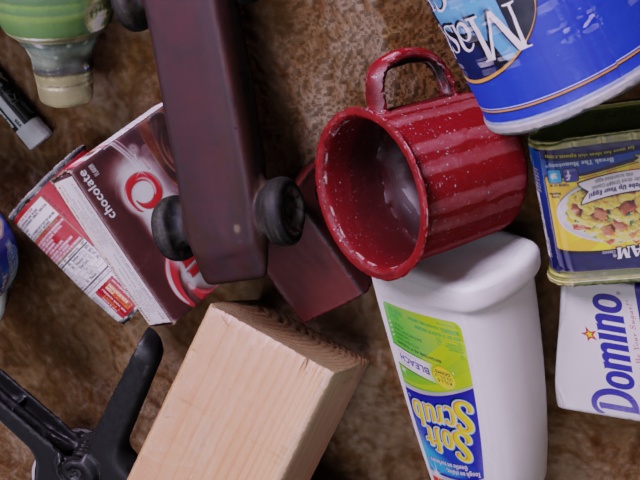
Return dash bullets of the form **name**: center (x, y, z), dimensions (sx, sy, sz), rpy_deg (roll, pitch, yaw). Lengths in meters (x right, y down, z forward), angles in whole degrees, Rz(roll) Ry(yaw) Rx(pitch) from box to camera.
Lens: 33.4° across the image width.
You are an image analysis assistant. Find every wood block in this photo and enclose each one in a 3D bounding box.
- **wood block**: center (-0.061, 0.150, 0.679), dimensions (0.091, 0.090, 0.206), rpy_deg (28, 96, 15)

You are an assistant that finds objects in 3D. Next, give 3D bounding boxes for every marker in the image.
- **marker**: center (-0.222, -0.111, 0.698), dimensions (0.020, 0.020, 0.121), rpy_deg (-32, 102, 32)

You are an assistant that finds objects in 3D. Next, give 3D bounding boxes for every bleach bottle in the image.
- **bleach bottle**: center (0.101, 0.114, 0.656), dimensions (0.103, 0.068, 0.251), rpy_deg (18, 130, 49)

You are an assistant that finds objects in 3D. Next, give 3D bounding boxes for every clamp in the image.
- **clamp**: center (-0.156, 0.147, 0.740), dimensions (0.165, 0.036, 0.210), rpy_deg (-10, 114, 22)

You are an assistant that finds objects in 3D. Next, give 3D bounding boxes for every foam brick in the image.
- **foam brick**: center (-0.004, 0.001, 0.653), dimensions (0.051, 0.053, 0.078), rpy_deg (-27, 105, 31)

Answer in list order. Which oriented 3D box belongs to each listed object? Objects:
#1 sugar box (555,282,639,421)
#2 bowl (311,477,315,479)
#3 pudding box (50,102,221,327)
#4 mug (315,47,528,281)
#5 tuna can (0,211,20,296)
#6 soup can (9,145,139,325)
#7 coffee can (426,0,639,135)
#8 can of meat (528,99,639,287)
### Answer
- **sugar box**: center (0.224, 0.062, 0.599), dimensions (0.176, 0.048, 0.093), rpy_deg (5, 118, 18)
- **bowl**: center (-0.041, 0.212, 0.783), dimensions (0.162, 0.055, 0.162), rpy_deg (10, 120, 17)
- **pudding box**: center (-0.096, -0.017, 0.655), dimensions (0.039, 0.089, 0.113), rpy_deg (-17, 111, 53)
- **mug**: center (0.054, -0.045, 0.573), dimensions (0.093, 0.081, 0.117), rpy_deg (4, 108, 56)
- **tuna can**: center (-0.238, 0.009, 0.684), dimensions (0.086, 0.033, 0.086), rpy_deg (7, 119, 13)
- **soup can**: center (-0.142, -0.003, 0.697), dimensions (0.102, 0.068, 0.069), rpy_deg (45, 124, -7)
- **coffee can**: center (0.096, -0.136, 0.506), dimensions (0.103, 0.102, 0.140), rpy_deg (-21, 108, 30)
- **can of meat**: center (0.166, -0.027, 0.567), dimensions (0.102, 0.057, 0.084), rpy_deg (-5, 114, 24)
